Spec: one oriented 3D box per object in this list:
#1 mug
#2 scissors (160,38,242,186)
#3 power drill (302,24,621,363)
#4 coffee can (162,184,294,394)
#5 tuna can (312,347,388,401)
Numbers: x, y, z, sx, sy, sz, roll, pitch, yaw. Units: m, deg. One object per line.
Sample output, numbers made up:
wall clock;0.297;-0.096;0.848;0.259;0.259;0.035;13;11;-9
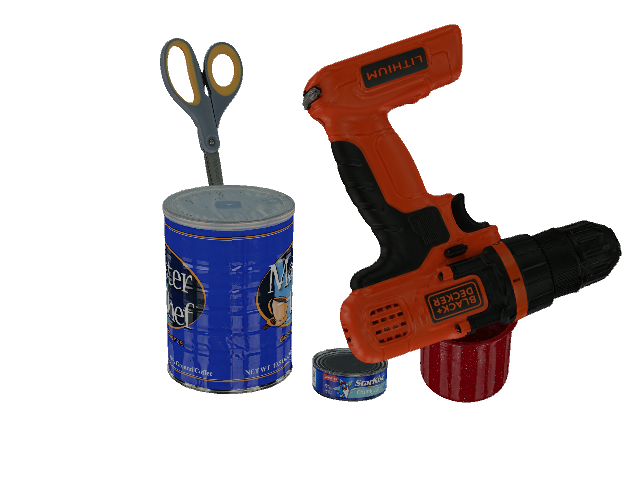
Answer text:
mug;0.132;0.085;0.981;0.093;0.081;0.117;-1;39;4
scissors;-0.099;-0.113;1.079;0.096;0.202;0.016;-28;13;-28
power drill;0.080;-0.034;0.667;0.184;0.187;0.057;-19;-2;-9
coffee can;-0.072;0.036;0.848;0.103;0.140;0.103;1;18;-1
tuna can;0.033;0.151;1.204;0.086;0.034;0.086;1;14;-1
